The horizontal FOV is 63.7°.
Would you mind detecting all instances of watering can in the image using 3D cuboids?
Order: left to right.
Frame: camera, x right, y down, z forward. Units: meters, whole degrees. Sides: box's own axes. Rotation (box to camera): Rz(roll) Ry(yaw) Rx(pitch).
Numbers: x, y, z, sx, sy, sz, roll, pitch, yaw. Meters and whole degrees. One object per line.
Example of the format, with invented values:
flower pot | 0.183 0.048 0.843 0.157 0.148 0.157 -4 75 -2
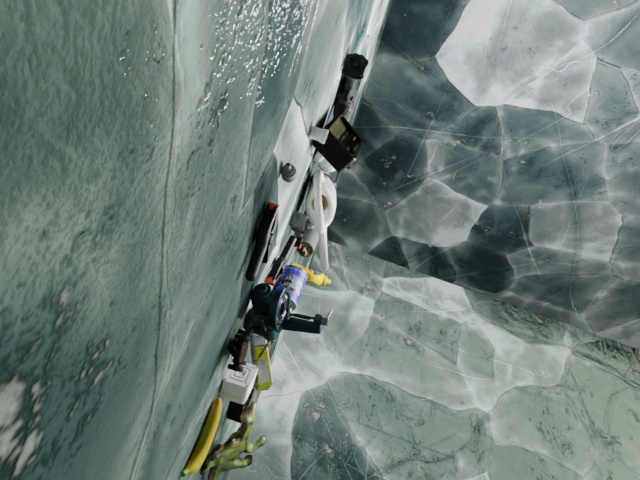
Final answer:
watering can | 0.005 -0.090 1.783 0.104 0.341 0.229 -1 28 6

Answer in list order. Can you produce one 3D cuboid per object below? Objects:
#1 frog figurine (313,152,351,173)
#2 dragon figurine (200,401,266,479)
frog figurine | 0.025 -0.292 1.763 0.161 0.134 0.124 -20 53 -37
dragon figurine | -0.321 0.712 1.689 0.123 0.413 0.239 33 -8 26
